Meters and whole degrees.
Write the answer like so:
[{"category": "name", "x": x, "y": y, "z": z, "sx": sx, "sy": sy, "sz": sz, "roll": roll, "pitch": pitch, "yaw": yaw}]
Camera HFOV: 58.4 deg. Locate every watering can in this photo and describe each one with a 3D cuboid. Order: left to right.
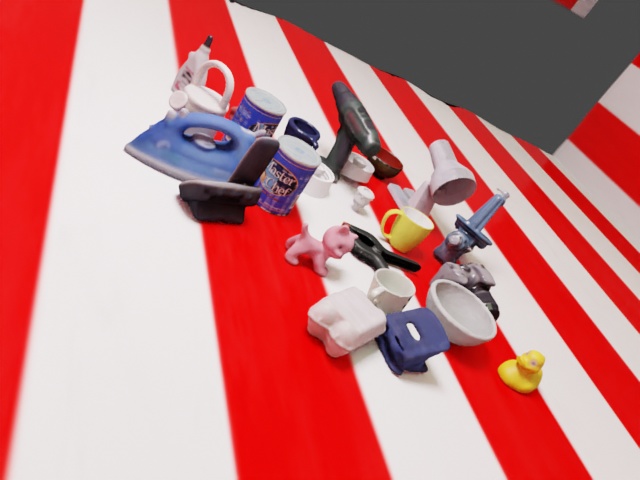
[{"category": "watering can", "x": -0.247, "y": -0.283, "z": 1.205, "sx": 0.101, "sy": 0.194, "sz": 0.173, "roll": 31, "pitch": 29, "yaw": -6}]

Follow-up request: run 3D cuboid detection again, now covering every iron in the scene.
[{"category": "iron", "x": -0.238, "y": -0.196, "z": 1.138, "sx": 0.259, "sy": 0.141, "sz": 0.118, "roll": 14, "pitch": 35, "yaw": -32}]

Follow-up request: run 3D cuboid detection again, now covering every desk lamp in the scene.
[{"category": "desk lamp", "x": 0.305, "y": -0.153, "z": 1.557, "sx": 0.118, "sy": 0.213, "sz": 0.202, "roll": 13, "pitch": 35, "yaw": -33}]

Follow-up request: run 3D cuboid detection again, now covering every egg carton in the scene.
[{"category": "egg carton", "x": 0.048, "y": 0.142, "z": 1.003, "sx": 0.107, "sy": 0.069, "sz": 0.151, "roll": 45, "pitch": 31, "yaw": 19}]

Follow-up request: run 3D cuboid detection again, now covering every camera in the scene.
[{"category": "camera", "x": 0.348, "y": 0.121, "z": 1.309, "sx": 0.144, "sy": 0.100, "sz": 0.136, "roll": 15, "pitch": 34, "yaw": -31}]

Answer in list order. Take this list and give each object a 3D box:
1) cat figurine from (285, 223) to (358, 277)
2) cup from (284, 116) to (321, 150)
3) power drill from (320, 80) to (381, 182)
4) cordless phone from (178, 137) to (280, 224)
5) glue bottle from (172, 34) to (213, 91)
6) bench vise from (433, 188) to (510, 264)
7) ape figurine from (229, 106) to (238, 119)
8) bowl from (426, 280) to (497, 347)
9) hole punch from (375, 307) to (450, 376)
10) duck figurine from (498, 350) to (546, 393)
[{"category": "cat figurine", "x": 0.010, "y": 0.004, "z": 1.120, "sx": 0.128, "sy": 0.117, "sz": 0.067, "roll": 21, "pitch": 31, "yaw": -22}, {"category": "cup", "x": -0.051, "y": -0.241, "z": 1.444, "sx": 0.092, "sy": 0.095, "sz": 0.117, "roll": 2, "pitch": 43, "yaw": -44}, {"category": "power drill", "x": 0.053, "y": -0.266, "z": 1.471, "sx": 0.076, "sy": 0.208, "sz": 0.229, "roll": -1, "pitch": 44, "yaw": -46}, {"category": "cordless phone", "x": -0.164, "y": -0.126, "z": 1.064, "sx": 0.148, "sy": 0.185, "sz": 0.094, "roll": -2, "pitch": 45, "yaw": -47}, {"category": "glue bottle", "x": -0.295, "y": -0.413, "z": 1.369, "sx": 0.078, "sy": 0.173, "sz": 0.037, "roll": 44, "pitch": 30, "yaw": 16}, {"category": "bench vise", "x": 0.400, "y": -0.026, "z": 1.458, "sx": 0.121, "sy": 0.219, "sz": 0.208, "roll": 36, "pitch": 29, "yaw": 2}, {"category": "ape figurine", "x": -0.183, "y": -0.314, "z": 1.421, "sx": 0.078, "sy": 0.092, "sz": 0.076, "roll": 29, "pitch": 29, "yaw": -9}, {"category": "bowl", "x": 0.282, "y": 0.165, "z": 1.203, "sx": 0.168, "sy": 0.074, "sz": 0.167, "roll": 26, "pitch": 30, "yaw": -16}, {"category": "hole punch", "x": 0.167, "y": 0.181, "z": 1.045, "sx": 0.101, "sy": 0.091, "sz": 0.108, "roll": 11, "pitch": 36, "yaw": -35}, {"category": "duck figurine", "x": 0.435, "y": 0.267, "z": 1.196, "sx": 0.105, "sy": 0.086, "sz": 0.077, "roll": 16, "pitch": 34, "yaw": -30}]
